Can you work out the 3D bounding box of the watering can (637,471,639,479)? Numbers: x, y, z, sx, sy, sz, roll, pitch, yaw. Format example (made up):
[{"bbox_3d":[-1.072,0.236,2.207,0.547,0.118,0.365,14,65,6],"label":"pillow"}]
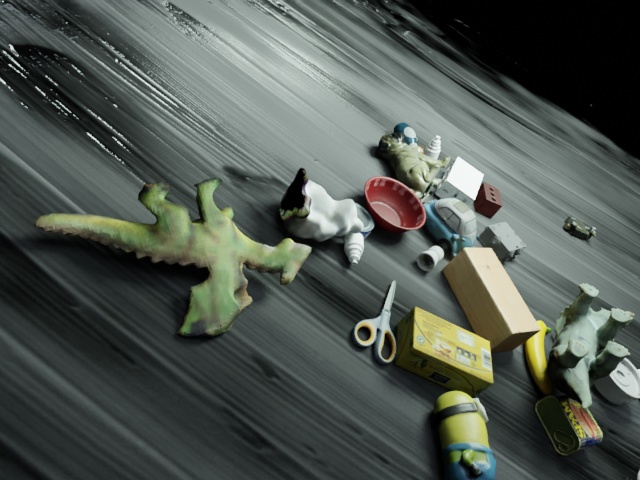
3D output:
[{"bbox_3d":[0.716,0.542,0.914,0.227,0.102,0.351,-22,65,-45],"label":"watering can"}]

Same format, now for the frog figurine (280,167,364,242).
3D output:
[{"bbox_3d":[0.003,-0.052,1.034,0.158,0.121,0.140,27,24,-36],"label":"frog figurine"}]

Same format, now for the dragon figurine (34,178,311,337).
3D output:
[{"bbox_3d":[-0.206,0.036,0.820,0.412,0.120,0.246,-12,66,-29],"label":"dragon figurine"}]
